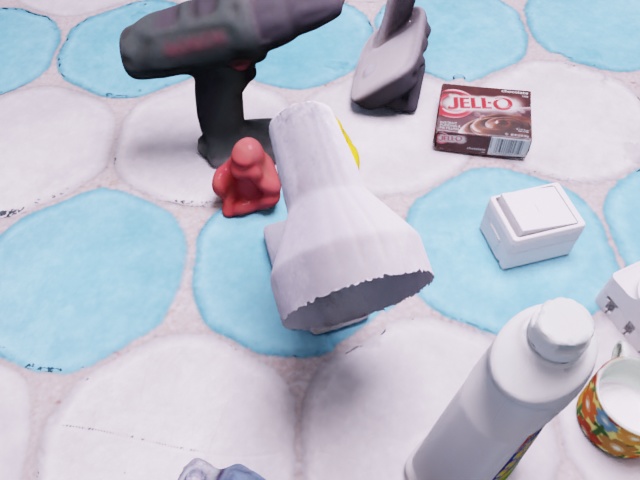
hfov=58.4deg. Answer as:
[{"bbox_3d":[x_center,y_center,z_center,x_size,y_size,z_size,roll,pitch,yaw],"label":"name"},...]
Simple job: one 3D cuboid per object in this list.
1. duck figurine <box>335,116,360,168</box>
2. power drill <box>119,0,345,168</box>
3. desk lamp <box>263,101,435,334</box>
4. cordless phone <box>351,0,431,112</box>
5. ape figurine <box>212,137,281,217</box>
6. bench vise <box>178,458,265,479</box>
[{"bbox_3d":[0.008,-0.109,0.653,0.077,0.086,0.104,4,55,4],"label":"duck figurine"},{"bbox_3d":[-0.088,-0.178,0.628,0.229,0.208,0.075,-6,55,-3],"label":"power drill"},{"bbox_3d":[0.005,0.002,0.497,0.118,0.214,0.203,-15,56,-9],"label":"desk lamp"},{"bbox_3d":[0.091,-0.264,0.701,0.094,0.185,0.147,7,55,6],"label":"cordless phone"},{"bbox_3d":[-0.078,-0.074,0.626,0.077,0.092,0.076,24,59,17],"label":"ape figurine"},{"bbox_3d":[-0.008,0.202,0.351,0.207,0.220,0.121,9,55,7],"label":"bench vise"}]
